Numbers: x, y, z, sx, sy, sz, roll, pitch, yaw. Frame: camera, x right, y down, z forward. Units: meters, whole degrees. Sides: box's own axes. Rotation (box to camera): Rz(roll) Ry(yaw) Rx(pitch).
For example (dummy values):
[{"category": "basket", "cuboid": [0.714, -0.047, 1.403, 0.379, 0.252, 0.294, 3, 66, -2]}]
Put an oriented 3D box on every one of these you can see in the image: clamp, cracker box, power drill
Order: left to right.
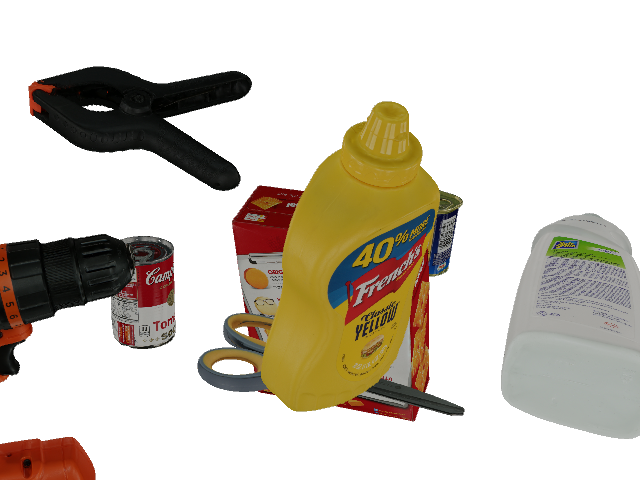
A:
[{"category": "power drill", "cuboid": [-0.200, 0.089, 0.689, 0.184, 0.188, 0.057, -11, 27, -9]}, {"category": "clamp", "cuboid": [-0.132, -0.102, 0.820, 0.171, 0.039, 0.120, 17, 43, -2]}, {"category": "cracker box", "cuboid": [0.016, 0.060, 0.995, 0.164, 0.214, 0.072, 8, 39, 17]}]

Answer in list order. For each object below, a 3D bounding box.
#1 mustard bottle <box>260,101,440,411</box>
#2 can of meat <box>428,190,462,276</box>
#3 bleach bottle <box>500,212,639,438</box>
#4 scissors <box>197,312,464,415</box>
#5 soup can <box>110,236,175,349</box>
[{"category": "mustard bottle", "cuboid": [0.021, 0.006, 0.587, 0.096, 0.192, 0.058, -25, 52, -34]}, {"category": "can of meat", "cuboid": [0.100, -0.015, 1.183, 0.102, 0.084, 0.057, 20, 27, 29]}, {"category": "bleach bottle", "cuboid": [0.195, 0.041, 0.773, 0.103, 0.068, 0.250, 13, 27, 12]}, {"category": "scissors", "cuboid": [-0.006, 0.102, 0.771, 0.202, 0.016, 0.096, 24, 36, 35]}, {"category": "soup can", "cuboid": [-0.188, 0.055, 1.128, 0.068, 0.102, 0.068, 1, 23, -1]}]
